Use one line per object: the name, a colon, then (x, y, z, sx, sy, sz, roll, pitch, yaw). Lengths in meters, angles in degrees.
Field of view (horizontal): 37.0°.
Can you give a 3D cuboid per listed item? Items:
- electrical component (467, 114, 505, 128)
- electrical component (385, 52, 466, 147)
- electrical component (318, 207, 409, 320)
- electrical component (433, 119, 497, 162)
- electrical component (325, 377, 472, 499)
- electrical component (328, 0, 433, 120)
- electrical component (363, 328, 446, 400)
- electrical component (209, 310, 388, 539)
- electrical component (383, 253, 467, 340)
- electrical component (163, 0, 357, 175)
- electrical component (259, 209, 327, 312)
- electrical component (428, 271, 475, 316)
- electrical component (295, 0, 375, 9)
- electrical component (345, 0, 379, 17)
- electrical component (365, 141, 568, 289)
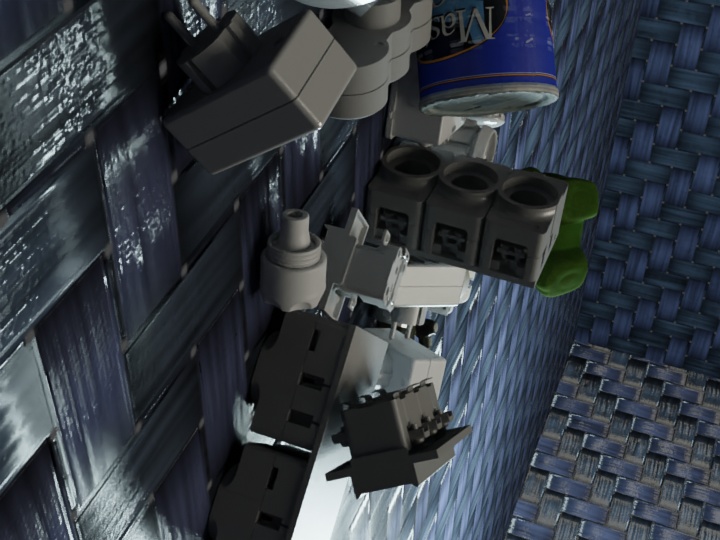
electrical component: (0.130, -0.181, 1.120, 0.048, 0.048, 0.062, 3, 95, -74)
electrical component: (0.062, -0.157, 0.898, 0.099, 0.048, 0.099, -46, 147, -61)
electrical component: (0.000, 0.000, 0.805, 0.042, 0.064, 0.081, 51, 56, -70)
electrical component: (0.098, -0.117, 1.044, 0.078, 0.057, 0.058, 73, 36, -62)
electrical component: (0.028, 0.116, 0.764, 0.121, 0.079, 0.063, 1, 75, -74)
electrical component: (0.008, -0.164, 0.699, 0.138, 0.052, 0.073, -59, 158, -45)
electrical component: (0.019, 0.086, 0.948, 0.076, 0.083, 0.047, 3, 105, -35)
electrical component: (-0.045, 0.128, 0.774, 0.105, 0.060, 0.186, 37, 69, -73)
electrical component: (0.041, 0.025, 0.935, 0.083, 0.047, 0.075, 0, 107, -40)
electrical component: (-0.060, -0.096, 0.508, 0.075, 0.083, 0.047, 47, 50, -26)
electrical component: (-0.043, -0.008, 0.689, 0.043, 0.043, 0.062, -50, 149, -56)
electrical component: (0.089, 0.008, 1.128, 0.057, 0.058, 0.078, -2, 106, -76)
electrical component: (-0.015, -0.179, 0.526, 0.064, 0.099, 0.099, -6, 111, -67)
electrical component: (0.002, -0.191, 0.599, 0.089, 0.056, 0.050, -25, -139, 62)
electrical component: (0.089, -0.053, 0.899, 0.089, 0.150, 0.061, -55, 156, -50)
